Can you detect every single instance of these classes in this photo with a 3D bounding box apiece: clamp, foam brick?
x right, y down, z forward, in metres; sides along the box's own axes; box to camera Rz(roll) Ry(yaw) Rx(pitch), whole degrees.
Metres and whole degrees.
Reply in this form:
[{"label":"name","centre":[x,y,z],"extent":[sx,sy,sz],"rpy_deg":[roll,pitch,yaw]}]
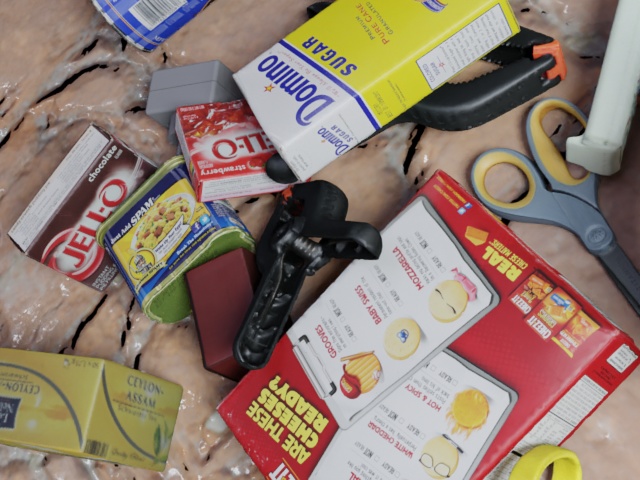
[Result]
[{"label":"clamp","centre":[-0.005,0.001,0.699],"extent":[0.120,0.039,0.171],"rpy_deg":[-35,26,23]},{"label":"foam brick","centre":[-0.054,0.054,0.752],"extent":[0.051,0.053,0.078],"rpy_deg":[-28,60,19]},{"label":"clamp","centre":[0.066,-0.123,0.754],"extent":[0.210,0.036,0.164],"rpy_deg":[-9,55,20]}]

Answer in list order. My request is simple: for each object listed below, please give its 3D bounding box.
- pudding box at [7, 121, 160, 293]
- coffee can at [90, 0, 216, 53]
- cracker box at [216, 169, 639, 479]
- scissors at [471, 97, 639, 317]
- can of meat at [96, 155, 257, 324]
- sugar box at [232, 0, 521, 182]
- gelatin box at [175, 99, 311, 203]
[{"label":"pudding box","centre":[-0.174,-0.023,0.833],"extent":[0.039,0.090,0.113],"rpy_deg":[36,90,37]},{"label":"coffee can","centre":[-0.118,-0.237,0.879],"extent":[0.140,0.102,0.103],"rpy_deg":[-35,56,15]},{"label":"cracker box","centre":[0.063,0.089,0.655],"extent":[0.214,0.072,0.164],"rpy_deg":[-48,53,7]},{"label":"scissors","centre":[0.154,0.000,0.668],"extent":[0.096,0.016,0.202],"rpy_deg":[-21,60,21]},{"label":"can of meat","centre":[-0.107,0.001,0.803],"extent":[0.102,0.057,0.084],"rpy_deg":[-43,56,9]},{"label":"sugar box","centre":[0.034,-0.126,0.716],"extent":[0.176,0.048,0.093],"rpy_deg":[-34,48,3]},{"label":"gelatin box","centre":[-0.056,-0.069,0.788],"extent":[0.089,0.030,0.073],"rpy_deg":[-9,56,-16]}]
